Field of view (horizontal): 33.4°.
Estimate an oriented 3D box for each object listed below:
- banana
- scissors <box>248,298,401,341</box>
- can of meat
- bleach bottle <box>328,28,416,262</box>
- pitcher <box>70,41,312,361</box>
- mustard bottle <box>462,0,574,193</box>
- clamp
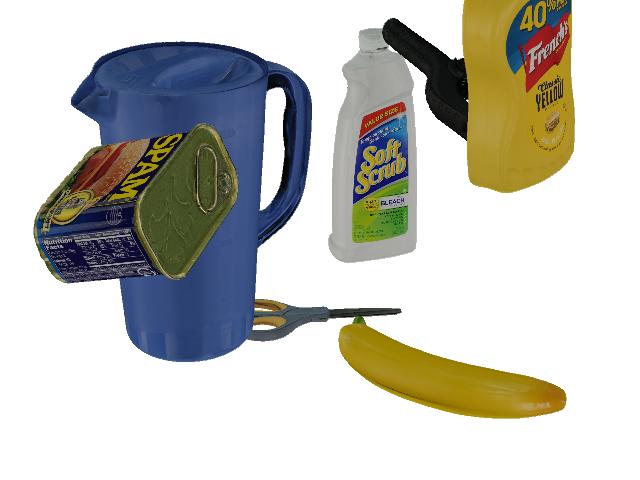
[{"bbox_3d":[0.081,0.094,0.789,0.198,0.037,0.069,20,37,38],"label":"banana"},{"bbox_3d":[-0.009,0.090,1.188,0.201,0.016,0.096,4,22,1],"label":"scissors"},{"bbox_3d":[-0.109,-0.021,0.633,0.084,0.057,0.102,-6,35,29],"label":"can of meat"},{"bbox_3d":[0.054,-0.104,1.170,0.102,0.251,0.068,-8,25,-10],"label":"bleach bottle"},{"bbox_3d":[-0.098,-0.031,0.857,0.149,0.243,0.144,10,29,17],"label":"pitcher"},{"bbox_3d":[0.137,-0.136,0.733,0.096,0.191,0.058,-30,35,-36],"label":"mustard bottle"},{"bbox_3d":[0.120,-0.154,0.987,0.120,0.171,0.039,-1,-44,-1],"label":"clamp"}]
